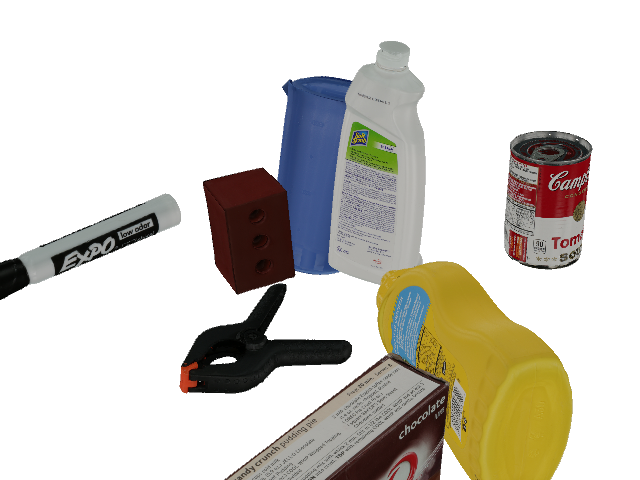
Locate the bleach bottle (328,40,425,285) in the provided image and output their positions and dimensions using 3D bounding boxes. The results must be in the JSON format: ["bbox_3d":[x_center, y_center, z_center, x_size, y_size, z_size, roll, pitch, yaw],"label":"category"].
[{"bbox_3d":[0.067,-0.077,1.078,0.103,0.251,0.068,16,34,16],"label":"bleach bottle"}]

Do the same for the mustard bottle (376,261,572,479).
[{"bbox_3d":[0.081,0.067,0.657,0.058,0.096,0.192,-9,27,-18],"label":"mustard bottle"}]

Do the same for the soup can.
[{"bbox_3d":[0.194,-0.035,0.919,0.068,0.102,0.068,-1,27,0],"label":"soup can"}]

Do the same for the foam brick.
[{"bbox_3d":[-0.055,-0.009,0.833,0.053,0.078,0.051,-17,31,-18],"label":"foam brick"}]

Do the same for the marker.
[{"bbox_3d":[-0.129,0.004,0.568,0.120,0.020,0.020,-25,14,-32],"label":"marker"}]

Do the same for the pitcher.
[{"bbox_3d":[0.014,-0.080,1.367,0.144,0.243,0.149,5,21,-15],"label":"pitcher"}]

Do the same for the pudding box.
[{"bbox_3d":[0.008,0.115,0.467,0.039,0.090,0.113,27,43,31],"label":"pudding box"}]

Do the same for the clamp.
[{"bbox_3d":[-0.068,0.098,1.046,0.171,0.039,0.120,-13,36,-29],"label":"clamp"}]
